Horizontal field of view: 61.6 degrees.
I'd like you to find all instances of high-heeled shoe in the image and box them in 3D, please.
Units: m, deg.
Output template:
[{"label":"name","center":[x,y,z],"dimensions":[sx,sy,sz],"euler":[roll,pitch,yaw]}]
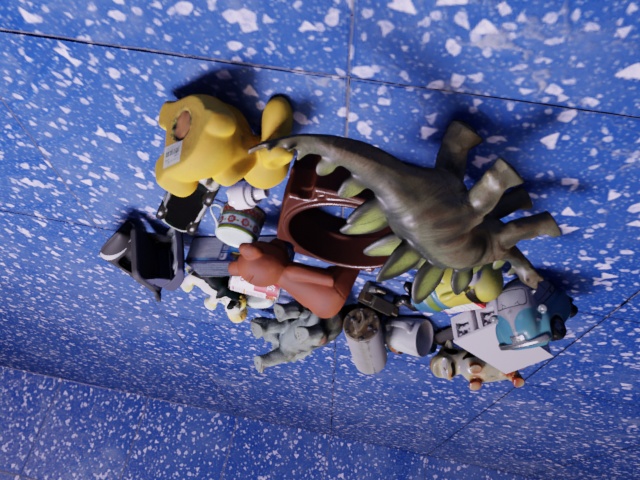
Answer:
[{"label":"high-heeled shoe","center":[-0.351,0.044,1.068],"dimensions":[0.145,0.086,0.249],"euler":[40,165,-8]}]

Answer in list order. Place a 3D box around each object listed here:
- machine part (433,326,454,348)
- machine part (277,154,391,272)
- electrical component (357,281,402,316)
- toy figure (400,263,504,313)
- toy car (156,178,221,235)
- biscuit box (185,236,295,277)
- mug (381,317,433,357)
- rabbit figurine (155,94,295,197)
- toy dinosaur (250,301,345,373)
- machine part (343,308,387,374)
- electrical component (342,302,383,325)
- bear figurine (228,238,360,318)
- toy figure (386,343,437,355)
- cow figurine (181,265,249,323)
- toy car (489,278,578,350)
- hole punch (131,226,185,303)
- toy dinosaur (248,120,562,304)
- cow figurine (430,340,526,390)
[{"label":"machine part","center":[0.300,0.197,1.149],"dimensions":[0.084,0.039,0.139],"euler":[16,151,-24]},{"label":"machine part","center":[0.044,-0.035,0.776],"dimensions":[0.201,0.087,0.201],"euler":[14,152,-5]},{"label":"electrical component","center":[0.121,0.120,1.078],"dimensions":[0.102,0.045,0.078],"euler":[27,177,-21]},{"label":"toy figure","center":[0.224,0.078,0.916],"dimensions":[0.089,0.082,0.180],"euler":[18,149,-33]},{"label":"toy car","center":[-0.211,-0.067,0.859],"dimensions":[0.073,0.056,0.201],"euler":[28,148,-13]},{"label":"biscuit box","center":[-0.149,0.031,1.007],"dimensions":[0.203,0.059,0.062],"euler":[0,148,24]},{"label":"mug","center":[0.176,0.203,1.168],"dimensions":[0.107,0.081,0.109],"euler":[0,155,40]},{"label":"rabbit figurine","center":[-0.100,-0.121,0.683],"dimensions":[0.162,0.122,0.173],"euler":[-22,151,34]},{"label":"toy dinosaur","center":[-0.023,0.185,1.149],"dimensions":[0.192,0.131,0.405],"euler":[-10,167,-42]},{"label":"machine part","center":[0.098,0.213,1.125],"dimensions":[0.079,0.079,0.243],"euler":[4,145,17]},{"label":"electrical component","center":[0.076,0.180,1.201],"dimensions":[0.074,0.048,0.119],"euler":[29,146,-26]},{"label":"bear figurine","center":[-0.042,0.045,0.897],"dimensions":[0.196,0.132,0.120],"euler":[29,143,-2]},{"label":"toy figure","center":[0.196,0.241,1.250],"dimensions":[0.155,0.064,0.058],"euler":[-7,-176,41]},{"label":"cow figurine","center":[-0.203,0.102,1.128],"dimensions":[0.167,0.068,0.098],"euler":[41,130,-18]},{"label":"toy car","center":[0.349,0.109,0.886],"dimensions":[0.109,0.161,0.103],"euler":[-26,92,49]},{"label":"hole punch","center":[-0.289,0.032,1.005],"dimensions":[0.092,0.142,0.115],"euler":[-13,159,-1]},{"label":"toy dinosaur","center":[0.135,-0.029,0.626],"dimensions":[0.471,0.105,0.198],"euler":[33,108,-35]},{"label":"cow figurine","center":[0.343,0.269,1.194],"dimensions":[0.195,0.127,0.085],"euler":[-6,109,3]}]
